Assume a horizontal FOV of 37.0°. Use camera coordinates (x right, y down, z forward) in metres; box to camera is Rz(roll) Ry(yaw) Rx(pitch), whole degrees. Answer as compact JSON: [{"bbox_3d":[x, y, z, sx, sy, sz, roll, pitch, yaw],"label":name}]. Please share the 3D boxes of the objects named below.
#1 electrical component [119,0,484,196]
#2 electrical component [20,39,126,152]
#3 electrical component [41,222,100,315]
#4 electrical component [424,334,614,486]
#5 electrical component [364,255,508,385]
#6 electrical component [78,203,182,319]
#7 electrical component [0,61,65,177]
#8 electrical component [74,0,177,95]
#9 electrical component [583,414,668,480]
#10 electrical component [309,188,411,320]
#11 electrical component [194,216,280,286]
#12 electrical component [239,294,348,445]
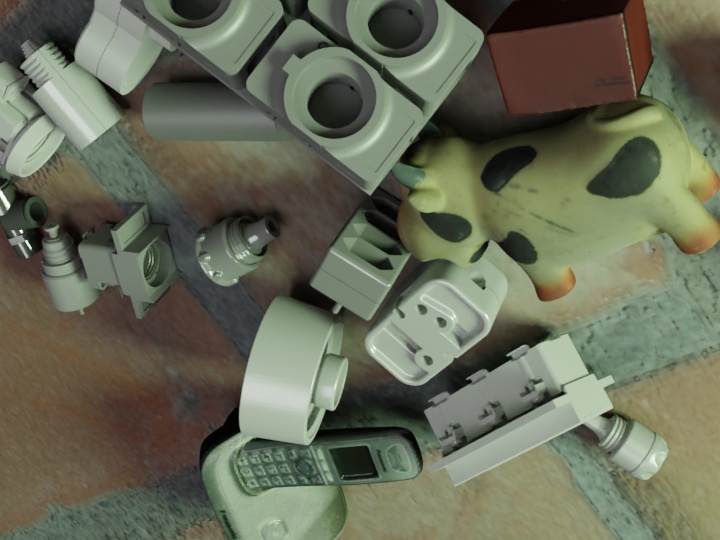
[{"bbox_3d":[-0.036,-0.143,0.606,0.186,0.060,0.105,37,88,1],"label":"electrical component"},{"bbox_3d":[-0.210,-0.129,0.764,0.043,0.043,0.081,-27,109,37],"label":"electrical component"},{"bbox_3d":[-0.238,-0.003,0.870,0.040,0.040,0.078,4,125,22],"label":"electrical component"},{"bbox_3d":[0.107,0.097,0.760,0.121,0.079,0.063,-37,73,39],"label":"electrical component"},{"bbox_3d":[0.054,0.028,0.743,0.054,0.059,0.095,41,130,-7],"label":"electrical component"},{"bbox_3d":[-0.181,-0.008,0.839,0.064,0.042,0.081,7,125,23],"label":"electrical component"},{"bbox_3d":[-0.255,-0.106,0.794,0.057,0.058,0.078,39,130,-1],"label":"electrical component"},{"bbox_3d":[-0.126,-0.166,0.693,0.074,0.052,0.138,35,130,-1],"label":"electrical component"},{"bbox_3d":[0.185,0.120,0.764,0.061,0.035,0.035,33,131,2],"label":"electrical component"},{"bbox_3d":[0.000,0.000,0.732,0.047,0.083,0.075,32,130,1],"label":"electrical component"},{"bbox_3d":[-0.087,-0.019,0.786,0.062,0.048,0.048,-26,109,29],"label":"electrical component"},{"bbox_3d":[-0.043,0.077,0.795,0.060,0.108,0.108,14,128,8],"label":"electrical component"}]
